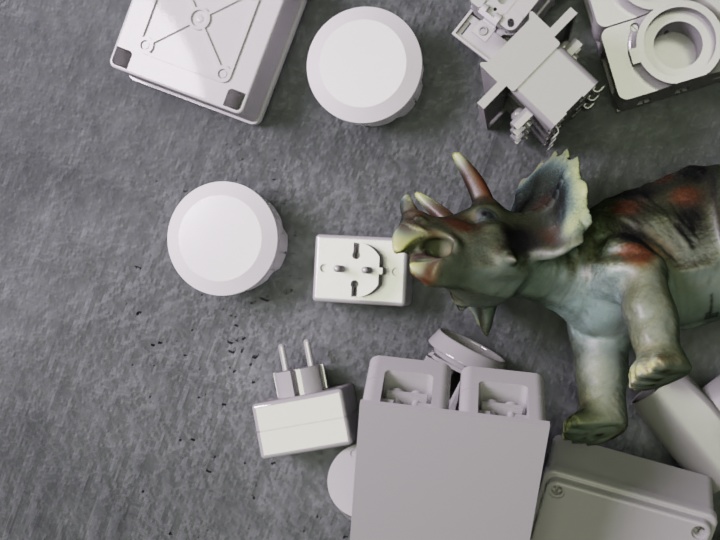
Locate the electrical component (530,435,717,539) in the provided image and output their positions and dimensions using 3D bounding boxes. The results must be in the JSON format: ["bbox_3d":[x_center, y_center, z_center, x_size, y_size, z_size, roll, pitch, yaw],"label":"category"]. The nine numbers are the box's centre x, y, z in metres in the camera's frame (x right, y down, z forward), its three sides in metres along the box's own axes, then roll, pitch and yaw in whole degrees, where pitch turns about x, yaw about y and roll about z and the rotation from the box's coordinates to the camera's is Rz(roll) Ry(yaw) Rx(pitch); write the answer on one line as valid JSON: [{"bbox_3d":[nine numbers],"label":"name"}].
[{"bbox_3d":[0.165,0.178,0.708,0.109,0.056,0.108,15,116,9],"label":"electrical component"}]

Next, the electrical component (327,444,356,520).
[{"bbox_3d":[0.046,0.149,0.730,0.138,0.073,0.052,6,69,10],"label":"electrical component"}]

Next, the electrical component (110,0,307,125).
[{"bbox_3d":[-0.107,-0.174,0.775,0.109,0.056,0.108,21,93,9],"label":"electrical component"}]

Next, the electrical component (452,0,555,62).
[{"bbox_3d":[0.103,-0.184,0.736,0.042,0.064,0.081,39,95,7],"label":"electrical component"}]

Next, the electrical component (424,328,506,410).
[{"bbox_3d":[0.065,0.077,0.743,0.078,0.058,0.057,27,97,9],"label":"electrical component"}]

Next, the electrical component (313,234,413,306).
[{"bbox_3d":[0.000,0.000,0.744,0.066,0.077,0.047,3,90,10],"label":"electrical component"}]

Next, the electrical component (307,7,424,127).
[{"bbox_3d":[0.006,-0.140,0.758,0.080,0.051,0.080,0,89,10],"label":"electrical component"}]

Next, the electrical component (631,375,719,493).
[{"bbox_3d":[0.237,0.096,0.720,0.079,0.043,0.077,-38,83,7],"label":"electrical component"}]

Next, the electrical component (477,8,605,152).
[{"bbox_3d":[0.118,-0.119,0.703,0.063,0.121,0.078,45,96,5],"label":"electrical component"}]

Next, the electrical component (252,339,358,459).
[{"bbox_3d":[-0.040,0.088,0.765,0.066,0.047,0.076,-11,88,9],"label":"electrical component"}]

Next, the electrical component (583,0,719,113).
[{"bbox_3d":[0.196,-0.193,0.721,0.089,0.062,0.150,-16,87,9],"label":"electrical component"}]

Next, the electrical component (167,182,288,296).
[{"bbox_3d":[-0.093,-0.022,0.773,0.080,0.051,0.080,0,89,10],"label":"electrical component"}]

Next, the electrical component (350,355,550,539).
[{"bbox_3d":[0.050,0.147,0.663,0.105,0.060,0.186,6,118,4],"label":"electrical component"}]
